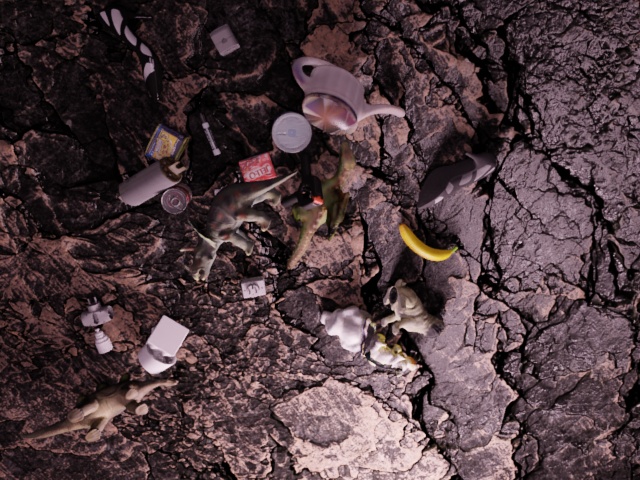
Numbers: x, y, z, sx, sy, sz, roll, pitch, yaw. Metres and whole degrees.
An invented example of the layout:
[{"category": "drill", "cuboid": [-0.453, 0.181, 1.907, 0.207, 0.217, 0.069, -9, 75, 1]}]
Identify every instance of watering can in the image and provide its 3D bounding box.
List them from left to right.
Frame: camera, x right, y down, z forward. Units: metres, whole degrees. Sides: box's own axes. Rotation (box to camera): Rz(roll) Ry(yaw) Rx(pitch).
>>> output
[{"category": "watering can", "cuboid": [0.078, -0.364, 1.360, 0.346, 0.230, 0.102, 25, 139, -15]}]

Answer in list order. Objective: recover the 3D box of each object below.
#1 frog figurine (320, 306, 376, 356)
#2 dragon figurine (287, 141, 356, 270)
[{"category": "frog figurine", "cuboid": [0.083, 0.265, 1.566, 0.160, 0.124, 0.135, 14, 116, 28]}, {"category": "dragon figurine", "cuboid": [0.004, -0.070, 1.397, 0.122, 0.245, 0.407, 17, 100, -15]}]
